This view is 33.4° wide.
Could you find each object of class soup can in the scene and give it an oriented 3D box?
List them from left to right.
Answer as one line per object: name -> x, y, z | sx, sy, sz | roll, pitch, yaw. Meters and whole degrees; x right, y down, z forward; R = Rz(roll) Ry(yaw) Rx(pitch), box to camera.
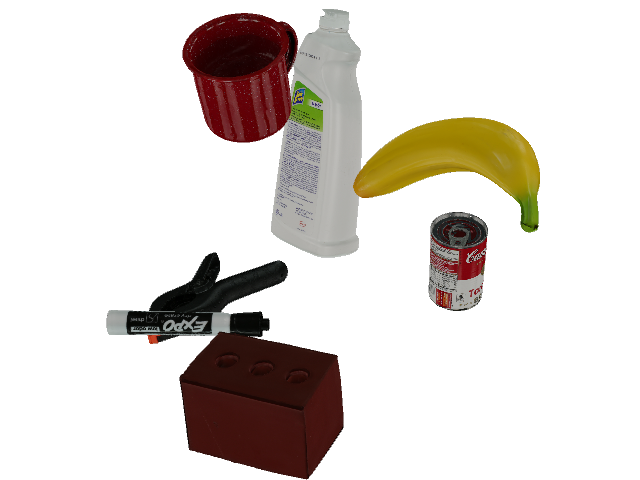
soup can -> 0.164, 0.026, 1.287 | 0.068, 0.102, 0.068 | -1, 38, 1

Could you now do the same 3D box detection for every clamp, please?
clamp -> -0.117, 0.059, 1.156 | 0.120, 0.039, 0.171 | -5, 26, 35

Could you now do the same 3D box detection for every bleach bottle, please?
bleach bottle -> 0.006, -0.116, 1.131 | 0.067, 0.251, 0.103 | -11, 26, -43

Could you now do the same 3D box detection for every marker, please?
marker -> -0.098, 0.062, 0.796 | 0.121, 0.020, 0.020 | 0, 0, 4

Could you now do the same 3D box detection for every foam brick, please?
foam brick -> -0.032, 0.092, 0.604 | 0.078, 0.051, 0.053 | 9, 30, 20

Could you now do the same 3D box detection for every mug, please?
mug -> -0.062, -0.150, 0.958 | 0.093, 0.081, 0.117 | 27, 58, 28

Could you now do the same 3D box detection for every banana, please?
banana -> 0.089, -0.054, 0.742 | 0.037, 0.069, 0.198 | 35, -10, -30
